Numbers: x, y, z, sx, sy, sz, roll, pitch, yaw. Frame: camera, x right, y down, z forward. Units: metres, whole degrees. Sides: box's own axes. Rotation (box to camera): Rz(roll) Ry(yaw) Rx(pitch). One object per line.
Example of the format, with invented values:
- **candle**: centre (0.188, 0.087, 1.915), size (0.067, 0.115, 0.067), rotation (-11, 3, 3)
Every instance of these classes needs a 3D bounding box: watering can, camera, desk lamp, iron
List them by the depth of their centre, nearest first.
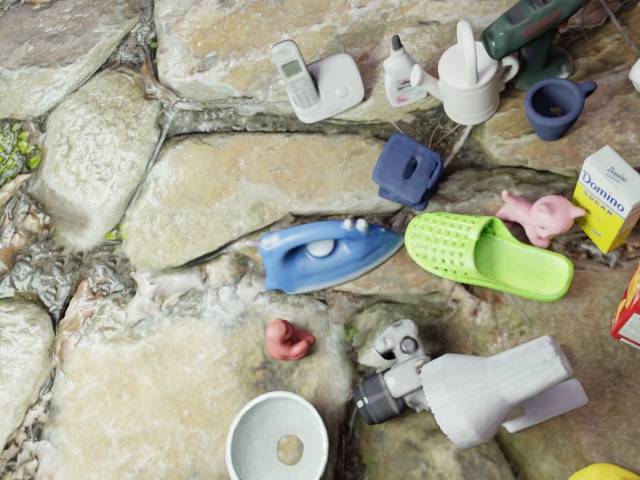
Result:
- **desk lamp**: centre (0.250, 0.195, 0.769), size (0.203, 0.214, 0.118), rotation (-25, 63, 7)
- **camera**: centre (0.112, 0.209, 0.870), size (0.137, 0.101, 0.143), rotation (-28, 63, 5)
- **iron**: centre (0.009, 0.003, 0.964), size (0.258, 0.142, 0.118), rotation (-15, 65, 12)
- **watering can**: centre (0.246, -0.287, 0.977), size (0.173, 0.194, 0.100), rotation (-28, 63, 5)

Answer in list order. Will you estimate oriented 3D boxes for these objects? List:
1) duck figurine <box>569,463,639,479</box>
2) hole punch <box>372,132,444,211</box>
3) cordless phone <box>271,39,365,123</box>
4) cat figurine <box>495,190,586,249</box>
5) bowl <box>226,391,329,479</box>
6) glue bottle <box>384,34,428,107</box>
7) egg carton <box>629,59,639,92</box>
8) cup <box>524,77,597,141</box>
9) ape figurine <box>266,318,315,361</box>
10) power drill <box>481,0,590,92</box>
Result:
- **duck figurine**: centre (0.378, 0.331, 0.745), size (0.104, 0.086, 0.077), rotation (-7, 67, 15)
- **hole punch**: centre (0.155, -0.120, 0.997), size (0.100, 0.091, 0.109), rotation (22, 77, 24)
- **cordless phone**: centre (-0.004, -0.314, 1.073), size (0.147, 0.185, 0.094), rotation (-23, 64, 8)
- **cat figurine**: centre (0.339, -0.043, 0.891), size (0.127, 0.118, 0.067), rotation (31, 81, 26)
- **bowl**: centre (-0.057, 0.325, 0.892), size (0.167, 0.075, 0.167), rotation (-6, 67, 15)
- **glue bottle**: centre (0.147, -0.307, 1.029), size (0.078, 0.173, 0.037), rotation (-20, 64, 9)
- **egg carton**: centre (0.594, -0.289, 0.938), size (0.150, 0.069, 0.107), rotation (-39, 63, 0)
- **cup**: centre (0.399, -0.215, 0.955), size (0.117, 0.095, 0.091), rotation (-26, 63, 6)
- **ape figurine**: centre (-0.060, 0.161, 0.949), size (0.076, 0.092, 0.077), rotation (-30, 63, 4)
- **power drill**: centre (0.381, -0.348, 0.951), size (0.229, 0.209, 0.075), rotation (-28, 63, 5)
